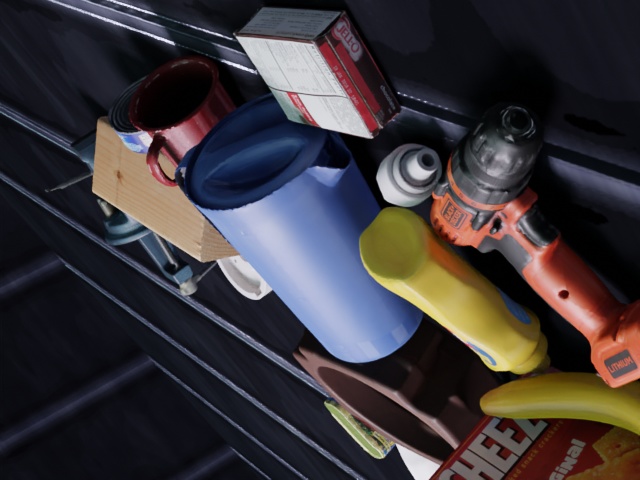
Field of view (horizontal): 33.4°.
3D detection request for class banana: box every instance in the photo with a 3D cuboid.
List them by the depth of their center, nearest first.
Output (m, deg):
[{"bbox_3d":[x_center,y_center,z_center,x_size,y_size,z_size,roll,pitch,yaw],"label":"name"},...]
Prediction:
[{"bbox_3d":[0.212,0.130,0.816,0.198,0.069,0.037,11,124,53],"label":"banana"}]

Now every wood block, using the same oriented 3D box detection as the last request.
[{"bbox_3d":[-0.145,-0.061,1.115,0.206,0.090,0.091,29,119,42],"label":"wood block"}]

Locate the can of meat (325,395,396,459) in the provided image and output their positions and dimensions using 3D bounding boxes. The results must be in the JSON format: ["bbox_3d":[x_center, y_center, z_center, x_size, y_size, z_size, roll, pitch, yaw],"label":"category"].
[{"bbox_3d":[0.067,0.204,1.304,0.102,0.084,0.057,47,163,-7],"label":"can of meat"}]

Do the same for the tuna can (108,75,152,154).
[{"bbox_3d":[-0.167,-0.128,1.073,0.086,0.086,0.033,29,159,42],"label":"tuna can"}]

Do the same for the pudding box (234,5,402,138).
[{"bbox_3d":[-0.003,-0.125,0.781,0.114,0.039,0.090,18,148,52],"label":"pudding box"}]

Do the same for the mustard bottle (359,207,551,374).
[{"bbox_3d":[0.118,0.052,0.836,0.191,0.058,0.096,37,-175,-29],"label":"mustard bottle"}]

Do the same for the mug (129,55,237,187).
[{"bbox_3d":[-0.122,-0.101,0.990,0.093,0.117,0.081,5,148,32],"label":"mug"}]

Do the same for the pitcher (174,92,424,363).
[{"bbox_3d":[-0.010,-0.003,0.929,0.242,0.145,0.149,55,-176,-39],"label":"pitcher"}]

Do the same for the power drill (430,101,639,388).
[{"bbox_3d":[0.156,0.004,0.685,0.188,0.057,0.184,45,167,9],"label":"power drill"}]

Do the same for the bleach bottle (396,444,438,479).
[{"bbox_3d":[0.145,0.267,1.251,0.068,0.102,0.250,-31,107,30],"label":"bleach bottle"}]

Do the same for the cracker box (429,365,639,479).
[{"bbox_3d":[0.209,0.204,0.839,0.214,0.164,0.072,26,153,46],"label":"cracker box"}]
